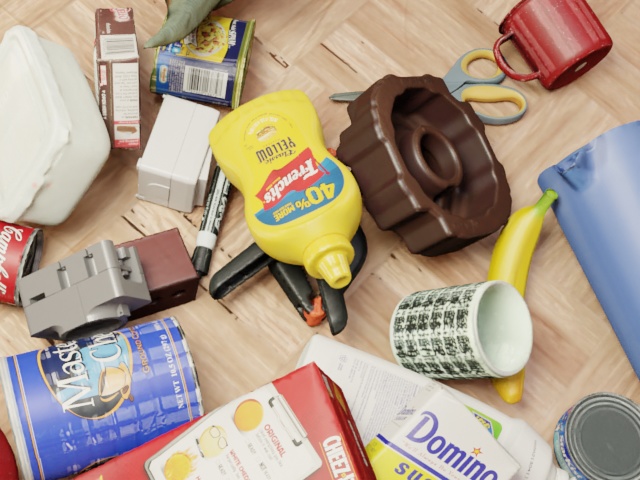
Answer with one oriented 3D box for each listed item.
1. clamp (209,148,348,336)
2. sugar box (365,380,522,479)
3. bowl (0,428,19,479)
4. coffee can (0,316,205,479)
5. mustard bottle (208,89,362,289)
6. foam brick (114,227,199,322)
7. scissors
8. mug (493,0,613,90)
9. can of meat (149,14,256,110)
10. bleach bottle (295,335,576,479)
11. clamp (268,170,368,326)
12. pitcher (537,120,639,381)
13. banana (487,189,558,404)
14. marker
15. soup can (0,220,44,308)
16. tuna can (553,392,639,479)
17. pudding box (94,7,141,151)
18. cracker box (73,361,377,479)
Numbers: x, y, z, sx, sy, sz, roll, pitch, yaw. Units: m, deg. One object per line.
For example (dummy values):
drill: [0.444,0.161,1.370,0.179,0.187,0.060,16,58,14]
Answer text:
clamp: [-0.006,0.001,0.918,0.120,0.039,0.171,27,68,8]
sugar box: [0.061,0.203,0.824,0.176,0.048,0.093,-45,96,-4]
bowl: [-0.271,0.182,0.783,0.055,0.162,0.162,10,53,-54]
coffee can: [-0.170,0.125,0.833,0.140,0.103,0.103,-13,68,-17]
mustard bottle: [-0.019,-0.037,0.882,0.096,0.058,0.192,-25,55,-3]
foam brick: [-0.149,0.031,0.910,0.078,0.053,0.051,-18,69,-18]
scissors: [0.111,-0.162,1.074,0.201,0.016,0.096,10,62,-6]
mug: [0.231,-0.201,1.077,0.117,0.093,0.081,-29,78,-12]
can of meat: [-0.109,-0.172,1.001,0.084,0.057,0.102,10,41,-3]
bleach bottle: [0.091,0.170,0.885,0.251,0.068,0.102,23,67,-3]
clamp: [-0.015,-0.026,0.972,0.164,0.036,0.210,8,65,-3]
pitcher: [0.310,0.022,0.970,0.149,0.145,0.243,-18,73,-6]
banana: [0.171,0.051,0.953,0.037,0.070,0.198,14,73,-8]
marker: [-0.096,-0.022,0.954,0.020,0.020,0.121,14,72,-4]
soup can: [-0.289,0.011,0.884,0.102,0.068,0.068,14,63,-3]
tuna can: [0.247,0.178,0.926,0.086,0.034,0.086,4,64,-9]
pudding box: [-0.179,-0.144,0.944,0.039,0.090,0.113,-2,34,-9]
cracker box: [-0.060,0.211,0.772,0.214,0.072,0.164,-27,59,8]
